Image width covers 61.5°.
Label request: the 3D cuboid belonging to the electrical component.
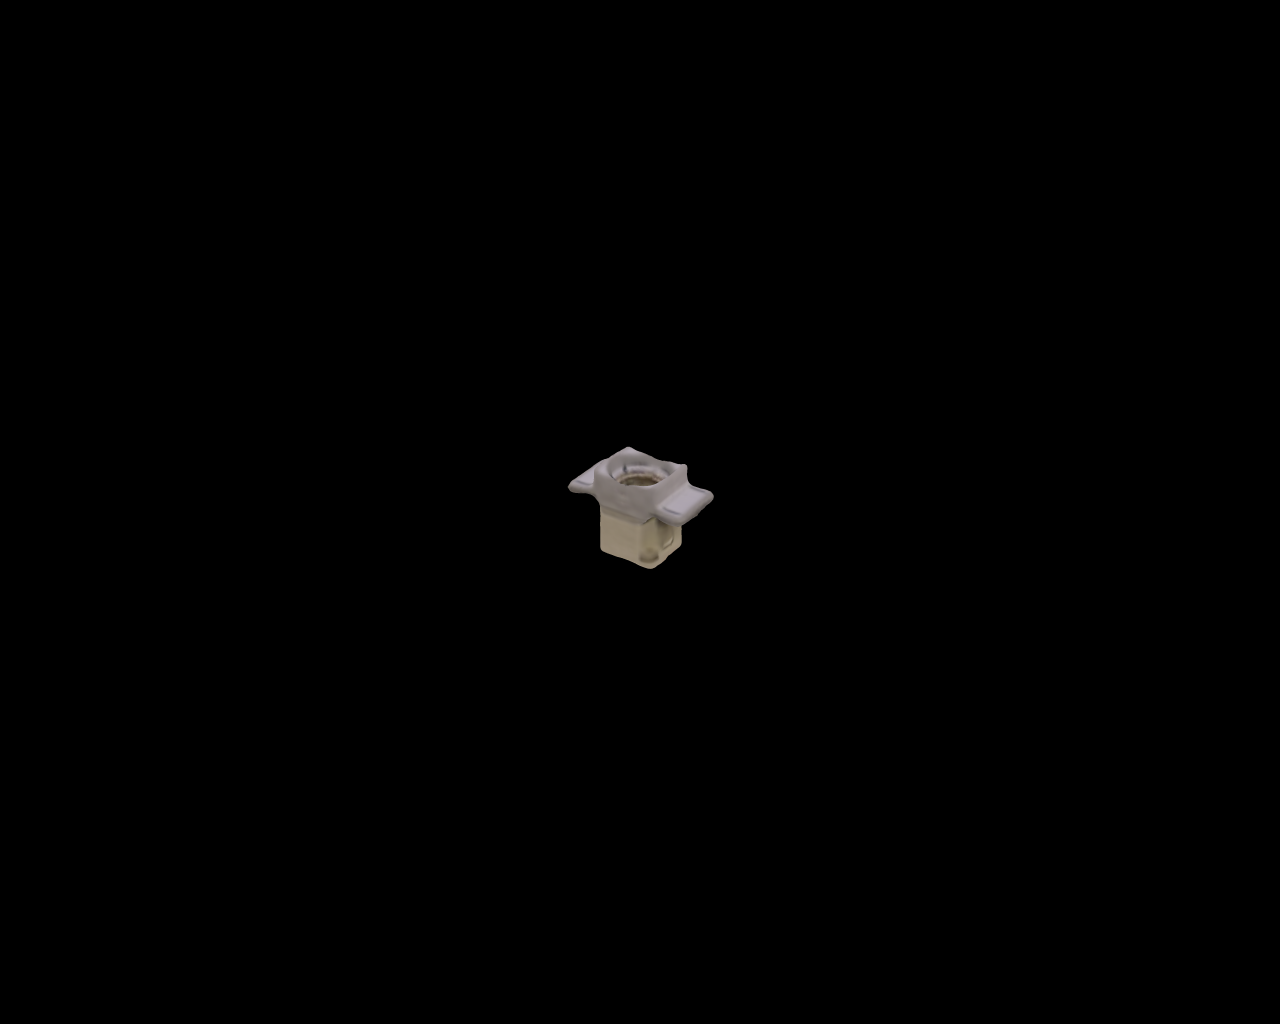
[{"bbox_3d":[0.001,-0.003,0.650,0.081,0.063,0.042,20,36,29],"label":"electrical component"}]
